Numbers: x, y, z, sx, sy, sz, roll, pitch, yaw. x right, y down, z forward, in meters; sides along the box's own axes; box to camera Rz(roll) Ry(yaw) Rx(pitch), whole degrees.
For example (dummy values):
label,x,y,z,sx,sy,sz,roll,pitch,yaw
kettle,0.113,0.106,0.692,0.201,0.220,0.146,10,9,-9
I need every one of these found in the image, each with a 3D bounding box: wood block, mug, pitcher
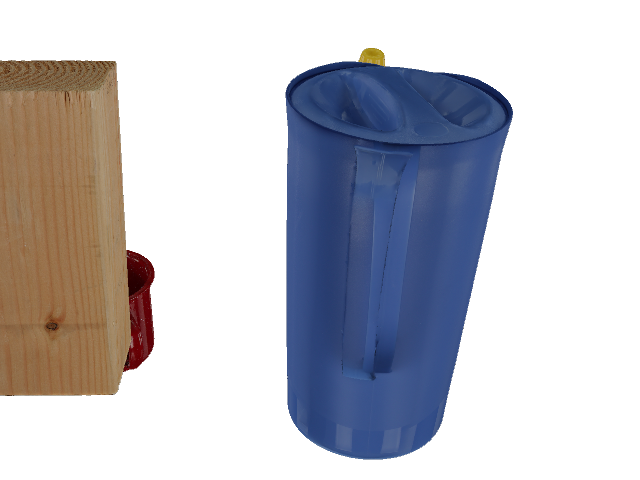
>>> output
label,x,y,z,sx,sy,sz,roll,pitch,yaw
wood block,-0.180,-0.009,0.707,0.091,0.206,0.090,0,21,-3
mug,-0.185,0.070,0.943,0.093,0.081,0.117,-20,37,-29
pitcher,0.036,0.021,0.671,0.149,0.243,0.145,-17,35,-33

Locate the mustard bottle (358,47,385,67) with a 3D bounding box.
label,x,y,z,sx,sy,sz,roll,pitch,yaw
mustard bottle,0.033,-0.075,0.909,0.096,0.192,0.058,-10,41,-20
